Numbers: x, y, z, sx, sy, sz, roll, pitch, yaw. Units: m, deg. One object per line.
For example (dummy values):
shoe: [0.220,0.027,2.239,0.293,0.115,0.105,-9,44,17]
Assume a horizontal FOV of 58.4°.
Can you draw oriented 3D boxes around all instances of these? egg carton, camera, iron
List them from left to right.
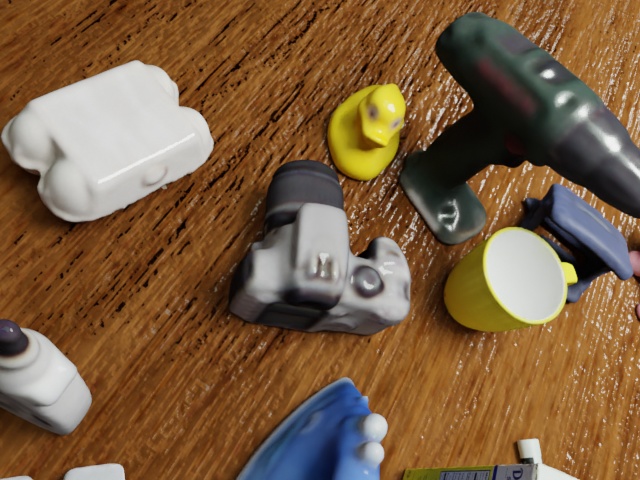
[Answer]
egg carton: [-0.169,-0.081,0.473,0.151,0.069,0.107,-37,84,-31]
iron: [-0.004,0.193,0.370,0.119,0.141,0.258,29,59,-7]
camera: [0.004,0.002,0.487,0.143,0.100,0.137,10,63,-17]

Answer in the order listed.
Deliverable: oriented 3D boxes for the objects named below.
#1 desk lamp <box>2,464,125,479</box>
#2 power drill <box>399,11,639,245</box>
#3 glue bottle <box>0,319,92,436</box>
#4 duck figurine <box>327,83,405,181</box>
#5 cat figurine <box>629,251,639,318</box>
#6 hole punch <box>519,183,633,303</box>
desk lamp: [-0.139,0.211,0.265,0.118,0.213,0.203,-1,67,-22]
power drill: [0.168,-0.080,0.528,0.076,0.208,0.229,-28,79,-30]
glue bottle: [-0.174,0.076,0.337,0.078,0.173,0.037,31,59,-6]
duck figurine: [0.056,-0.122,0.574,0.078,0.086,0.104,21,60,-12]
cat figurine: [0.407,0.025,0.630,0.067,0.117,0.128,6,64,-19]
hole punch: [0.272,-0.007,0.606,0.108,0.091,0.101,39,58,-1]
